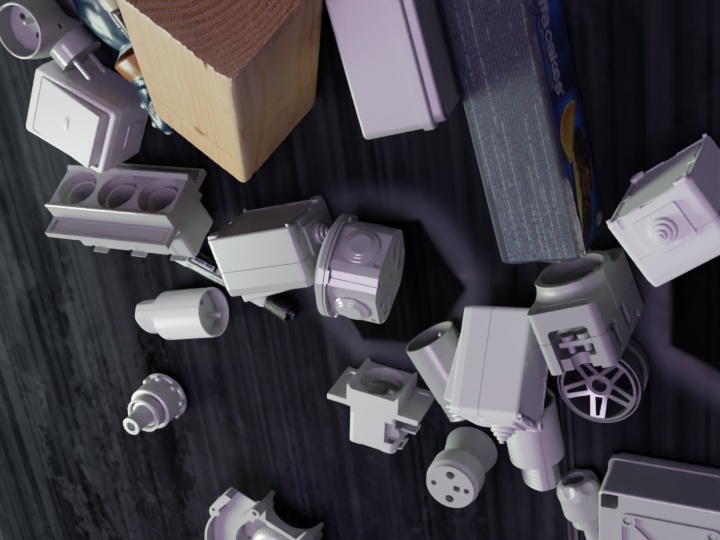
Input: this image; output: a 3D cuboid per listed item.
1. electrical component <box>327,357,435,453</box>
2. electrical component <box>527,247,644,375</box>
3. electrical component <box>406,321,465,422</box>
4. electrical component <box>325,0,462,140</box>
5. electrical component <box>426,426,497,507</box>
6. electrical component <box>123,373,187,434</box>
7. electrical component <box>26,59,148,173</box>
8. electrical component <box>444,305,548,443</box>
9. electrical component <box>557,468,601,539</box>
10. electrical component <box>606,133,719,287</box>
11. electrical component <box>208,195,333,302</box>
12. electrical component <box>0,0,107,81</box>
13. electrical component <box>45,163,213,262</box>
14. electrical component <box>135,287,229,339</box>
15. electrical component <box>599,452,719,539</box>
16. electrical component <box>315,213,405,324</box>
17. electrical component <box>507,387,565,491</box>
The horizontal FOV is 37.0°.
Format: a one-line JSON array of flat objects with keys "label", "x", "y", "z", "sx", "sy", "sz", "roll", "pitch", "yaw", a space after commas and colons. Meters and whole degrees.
[{"label": "electrical component", "x": 0.017, "y": 0.115, "z": 0.896, "sx": 0.081, "sy": 0.042, "sz": 0.063, "roll": 15, "pitch": 123, "yaw": 20}, {"label": "electrical component", "x": 0.156, "y": 0.024, "z": 0.745, "sx": 0.050, "sy": 0.089, "sz": 0.055, "roll": -14, "pitch": 108, "yaw": 33}, {"label": "electrical component", "x": 0.075, "y": 0.085, "z": 0.849, "sx": 0.043, "sy": 0.043, "sz": 0.081, "roll": -25, "pitch": 103, "yaw": 35}, {"label": "electrical component", "x": 0.027, "y": -0.154, "z": 0.702, "sx": 0.056, "sy": 0.108, "sz": 0.108, "roll": -9, "pitch": 111, "yaw": 21}, {"label": "electrical component", "x": 0.083, "y": 0.161, "z": 0.878, "sx": 0.045, "sy": 0.055, "sz": 0.045, "roll": 12, "pitch": 121, "yaw": 21}, {"label": "electrical component", "x": -0.195, "y": 0.129, "z": 1.002, "sx": 0.048, "sy": 0.062, "sz": 0.048, "roll": 12, "pitch": 121, "yaw": 22}, {"label": "electrical component", "x": -0.229, "y": -0.132, "z": 0.880, "sx": 0.096, "sy": 0.061, "sz": 0.061, "roll": 31, "pitch": 126, "yaw": 10}, {"label": "electrical component", "x": 0.102, "y": 0.079, "z": 0.793, "sx": 0.061, "sy": 0.062, "sz": 0.096, "roll": 2, "pitch": 74, "yaw": 27}, {"label": "electrical component", "x": 0.179, "y": 0.190, "z": 0.857, "sx": 0.035, "sy": 0.035, "sz": 0.061, "roll": -7, "pitch": 114, "yaw": 30}, {"label": "electrical component", "x": 0.205, "y": -0.033, "z": 0.684, "sx": 0.062, "sy": 0.096, "sz": 0.061, "roll": -33, "pitch": 98, "yaw": 36}, {"label": "electrical component", "x": -0.060, "y": -0.016, "z": 0.853, "sx": 0.096, "sy": 0.061, "sz": 0.061, "roll": -7, "pitch": 112, "yaw": 30}, {"label": "electrical component", "x": -0.231, "y": -0.183, "z": 0.843, "sx": 0.043, "sy": 0.077, "sz": 0.079, "roll": -37, "pitch": 95, "yaw": 36}, {"label": "electrical component", "x": -0.190, "y": -0.048, "z": 0.899, "sx": 0.121, "sy": 0.078, "sz": 0.063, "roll": 6, "pitch": 147, "yaw": 25}, {"label": "electrical component", "x": -0.161, "y": 0.039, "z": 0.947, "sx": 0.081, "sy": 0.043, "sz": 0.043, "roll": -5, "pitch": 113, "yaw": 30}, {"label": "electrical component", "x": 0.240, "y": 0.204, "z": 0.818, "sx": 0.109, "sy": 0.056, "sz": 0.108, "roll": 6, "pitch": 118, "yaw": 25}, {"label": "electrical component", "x": 0.000, "y": 0.000, "z": 0.821, "sx": 0.051, "sy": 0.080, "sz": 0.080, "roll": 13, "pitch": 121, "yaw": 15}, {"label": "electrical component", "x": 0.138, "y": 0.136, "z": 0.844, "sx": 0.043, "sy": 0.043, "sz": 0.081, "roll": -1, "pitch": 115, "yaw": 28}]
